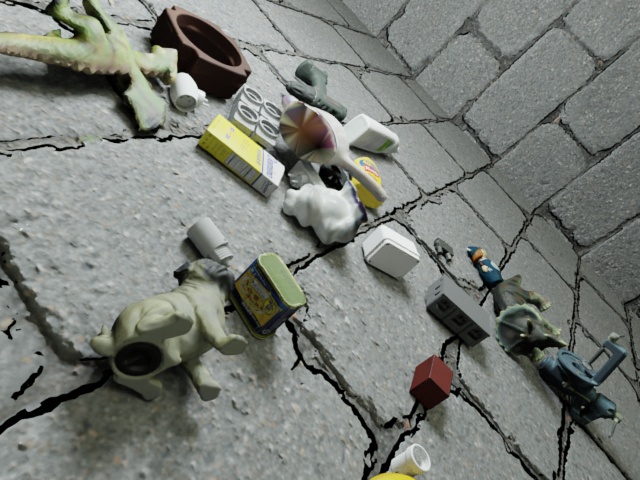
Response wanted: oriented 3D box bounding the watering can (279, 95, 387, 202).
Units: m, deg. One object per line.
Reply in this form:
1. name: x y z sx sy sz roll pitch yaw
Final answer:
1. watering can: 0.026 -0.214 1.197 0.349 0.103 0.226 47 17 5

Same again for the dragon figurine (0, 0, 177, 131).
1. dragon figurine: -0.357 -0.290 0.887 0.240 0.120 0.419 45 29 -17

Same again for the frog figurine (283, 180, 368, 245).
1. frog figurine: 0.003 -0.054 1.066 0.160 0.120 0.140 -9 68 -12
